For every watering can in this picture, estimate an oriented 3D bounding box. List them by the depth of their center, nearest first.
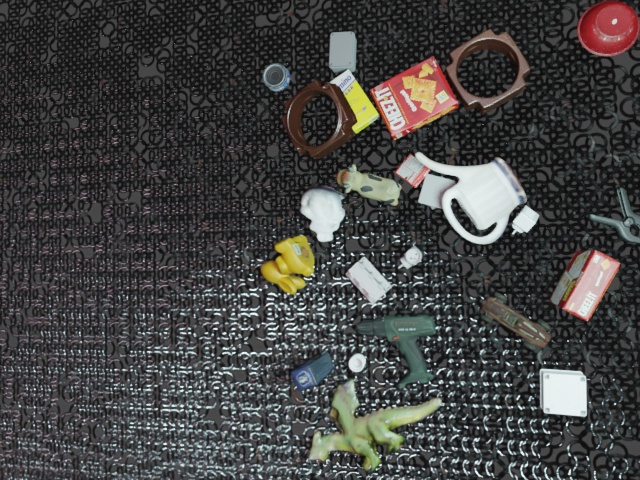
[{"bbox_3d":[0.430,-0.150,1.431,0.224,0.105,0.344,-35,106,5],"label":"watering can"}]

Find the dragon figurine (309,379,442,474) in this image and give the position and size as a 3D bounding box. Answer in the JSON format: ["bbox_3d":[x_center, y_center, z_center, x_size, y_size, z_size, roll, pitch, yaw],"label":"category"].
[{"bbox_3d":[0.132,0.519,1.502,0.409,0.121,0.245,-46,70,5],"label":"dragon figurine"}]

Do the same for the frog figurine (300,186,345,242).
[{"bbox_3d":[0.005,-0.078,1.558,0.137,0.121,0.161,11,78,-5],"label":"frog figurine"}]
